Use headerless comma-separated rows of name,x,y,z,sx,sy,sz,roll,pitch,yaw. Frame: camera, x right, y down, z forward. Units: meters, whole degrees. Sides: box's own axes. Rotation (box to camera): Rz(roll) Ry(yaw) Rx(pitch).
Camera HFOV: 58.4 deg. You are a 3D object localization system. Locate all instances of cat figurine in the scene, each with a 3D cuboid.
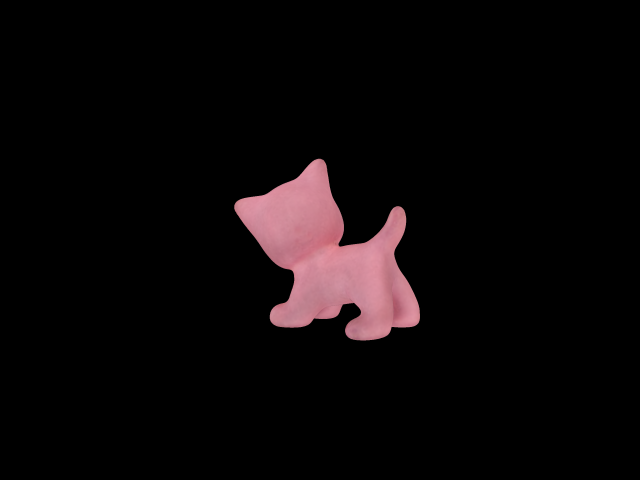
cat figurine,0.004,0.001,0.400,0.127,0.118,0.067,3,5,32
